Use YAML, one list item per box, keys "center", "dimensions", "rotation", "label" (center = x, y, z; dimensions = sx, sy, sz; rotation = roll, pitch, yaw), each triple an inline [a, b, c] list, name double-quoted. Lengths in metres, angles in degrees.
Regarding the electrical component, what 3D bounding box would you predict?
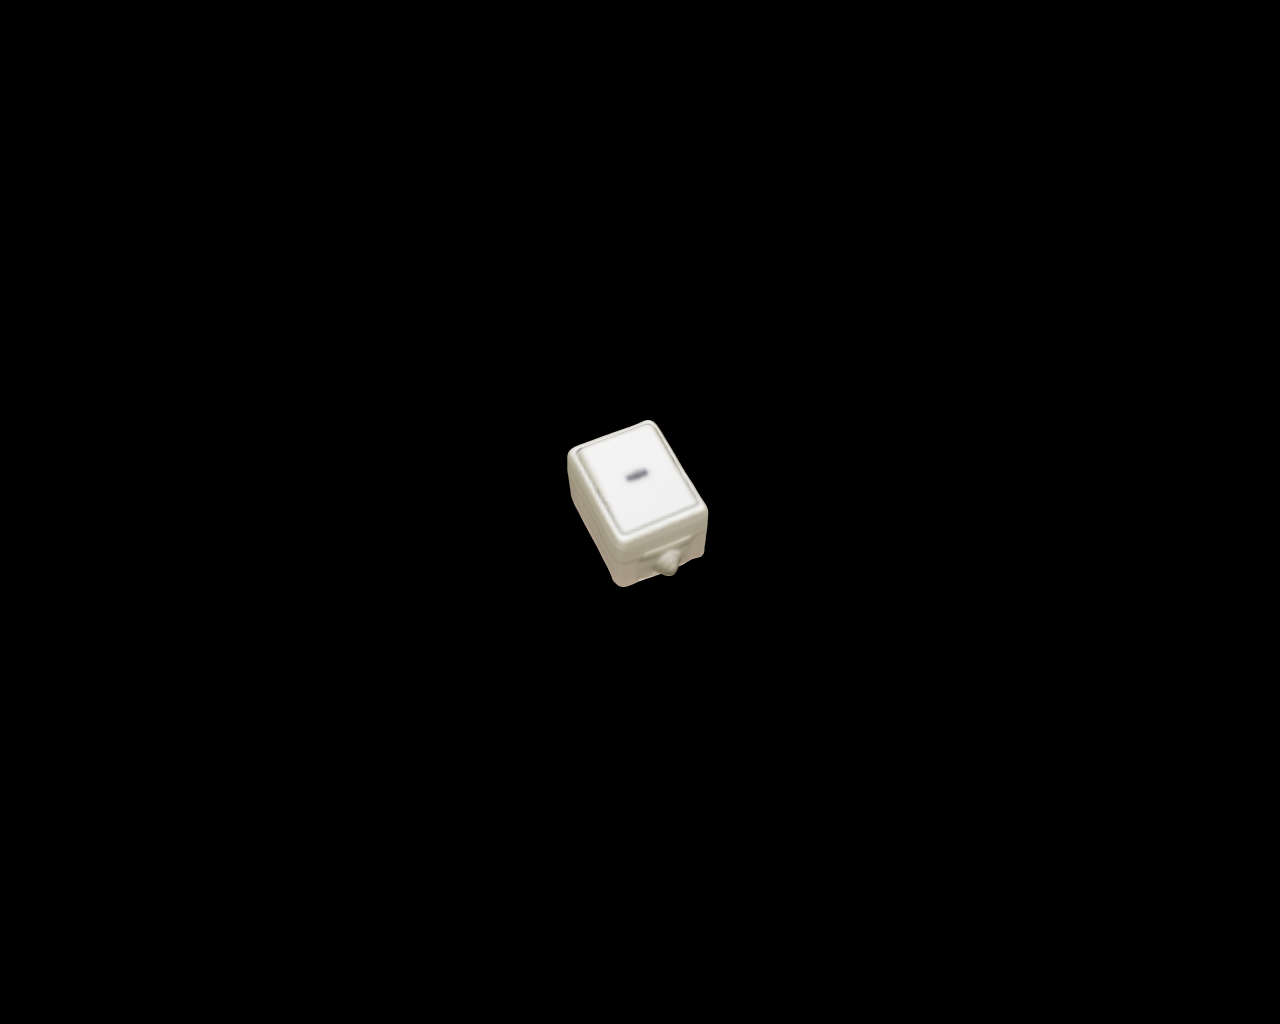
- center: [0.001, -0.003, 0.650]
  dimensions: [0.062, 0.096, 0.061]
  rotation: [-21, -32, -14]
  label: "electrical component"
